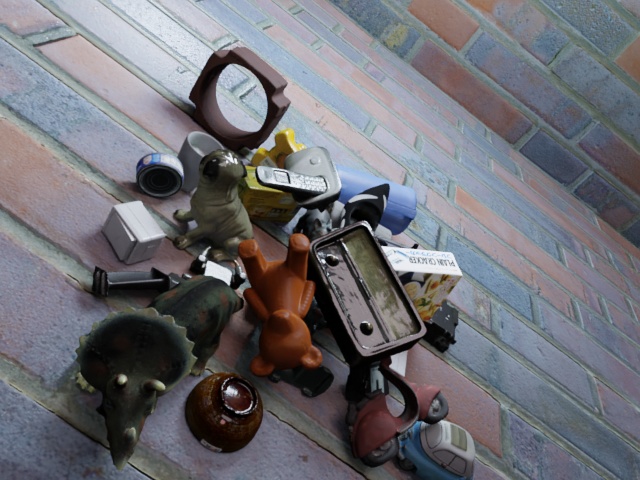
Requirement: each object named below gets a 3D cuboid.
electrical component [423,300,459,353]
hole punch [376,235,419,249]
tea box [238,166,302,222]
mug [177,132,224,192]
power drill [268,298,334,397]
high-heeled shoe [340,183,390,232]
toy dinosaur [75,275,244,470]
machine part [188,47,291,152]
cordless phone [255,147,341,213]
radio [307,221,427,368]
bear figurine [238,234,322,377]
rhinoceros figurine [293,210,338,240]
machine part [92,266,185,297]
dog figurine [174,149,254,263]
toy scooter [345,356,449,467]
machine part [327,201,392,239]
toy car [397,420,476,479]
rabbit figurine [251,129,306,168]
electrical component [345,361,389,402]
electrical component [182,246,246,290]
[{"bbox_3d":[0.257,0.172,1.231,0.115,0.058,0.134,35,33,-11],"label":"electrical component"},{"bbox_3d":[0.152,0.067,1.190,0.116,0.142,0.092,18,35,-8],"label":"hole punch"},{"bbox_3d":[-0.116,-0.094,1.137,0.169,0.098,0.068,5,48,-45],"label":"tea box"},{"bbox_3d":[-0.237,-0.142,1.062,0.109,0.107,0.081,36,34,-15],"label":"mug"},{"bbox_3d":[-0.015,0.165,0.945,0.232,0.086,0.207,26,39,-18],"label":"power drill"},{"bbox_3d":[0.100,-0.031,1.159,0.086,0.248,0.145,41,-11,-21],"label":"high-heeled shoe"},{"bbox_3d":[-0.185,0.115,0.730,0.131,0.192,0.405,42,34,-1],"label":"toy dinosaur"},{"bbox_3d":[-0.185,-0.325,1.245,0.201,0.201,0.087,40,30,0],"label":"machine part"},{"bbox_3d":[-0.057,-0.135,1.083,0.184,0.088,0.147,10,47,-34],"label":"cordless phone"},{"bbox_3d":[0.065,0.090,0.907,0.131,0.073,0.230,-18,65,-20],"label":"radio"},{"bbox_3d":[-0.062,0.101,0.825,0.120,0.131,0.196,-6,40,-2],"label":"bear figurine"},{"bbox_3d":[-0.002,-0.003,1.131,0.073,0.112,0.190,30,26,-20],"label":"rhinoceros figurine"},{"bbox_3d":[-0.273,0.064,0.824,0.139,0.039,0.084,4,15,-34],"label":"machine part"},{"bbox_3d":[-0.159,-0.062,0.968,0.172,0.190,0.121,12,42,-39],"label":"dog figurine"},{"bbox_3d":[0.111,0.271,0.884,0.184,0.075,0.135,-30,81,-17],"label":"toy scooter"},{"bbox_3d":[0.082,-0.026,1.273,0.243,0.079,0.079,29,34,-19],"label":"machine part"},{"bbox_3d":[0.210,0.358,0.921,0.161,0.103,0.109,36,32,-11],"label":"toy car"},{"bbox_3d":[-0.061,-0.187,1.295,0.162,0.122,0.173,42,14,-3],"label":"rabbit figurine"},{"bbox_3d":[0.085,0.262,0.951,0.075,0.048,0.119,-9,97,-46],"label":"electrical component"},{"bbox_3d":[-0.181,0.060,0.933,0.102,0.045,0.078,30,32,-16],"label":"electrical component"}]
